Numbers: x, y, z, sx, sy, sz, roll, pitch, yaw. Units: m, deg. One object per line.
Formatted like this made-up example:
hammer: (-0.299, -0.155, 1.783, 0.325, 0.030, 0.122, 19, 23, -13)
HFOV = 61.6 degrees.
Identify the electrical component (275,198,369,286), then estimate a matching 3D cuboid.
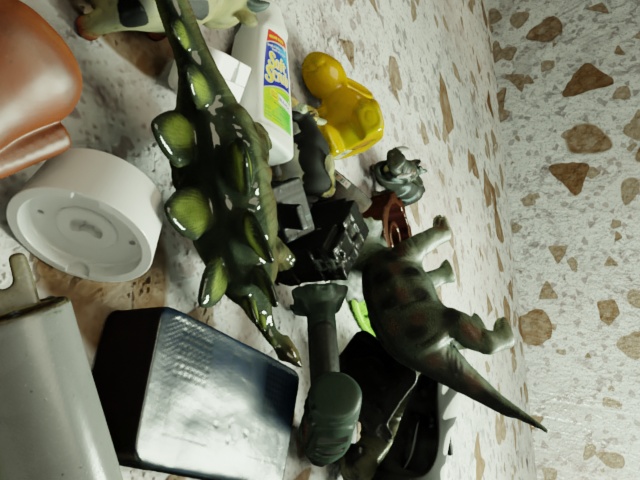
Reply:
electrical component: (-0.001, -0.002, 0.728, 0.058, 0.115, 0.134, 64, 33, -30)

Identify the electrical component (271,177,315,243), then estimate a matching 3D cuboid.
electrical component: (-0.041, -0.038, 0.662, 0.048, 0.119, 0.074, -27, 105, -32)

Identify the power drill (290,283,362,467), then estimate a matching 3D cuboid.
power drill: (0.000, 0.171, 0.684, 0.231, 0.086, 0.207, 100, -7, -62)

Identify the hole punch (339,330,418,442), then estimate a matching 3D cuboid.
hole punch: (0.072, 0.205, 0.783, 0.116, 0.142, 0.092, -52, 166, -3)

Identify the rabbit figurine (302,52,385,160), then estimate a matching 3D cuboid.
rabbit figurine: (0.036, -0.227, 0.877, 0.173, 0.122, 0.162, 60, 27, 0)

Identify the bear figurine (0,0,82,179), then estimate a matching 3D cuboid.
bear figurine: (-0.242, -0.060, 0.332, 0.120, 0.132, 0.196, 50, 59, -42)

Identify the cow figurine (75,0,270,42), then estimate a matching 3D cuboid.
cow figurine: (-0.138, -0.249, 0.537, 0.195, 0.127, 0.085, -31, 112, -58)

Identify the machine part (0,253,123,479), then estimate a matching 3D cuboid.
machine part: (-0.193, 0.130, 0.376, 0.079, 0.079, 0.243, -26, 106, -61)

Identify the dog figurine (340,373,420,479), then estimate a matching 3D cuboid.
dog figurine: (0.091, 0.269, 0.822, 0.190, 0.121, 0.172, -27, 101, -57)

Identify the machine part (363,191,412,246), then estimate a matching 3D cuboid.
machine part: (0.131, -0.003, 1.040, 0.179, 0.056, 0.179, 28, 58, -58)

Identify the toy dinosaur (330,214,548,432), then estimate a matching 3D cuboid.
toy dinosaur: (0.128, 0.097, 0.743, 0.131, 0.192, 0.405, 77, -7, -45)

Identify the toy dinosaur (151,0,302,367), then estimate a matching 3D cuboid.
toy dinosaur: (-0.092, -0.065, 0.504, 0.199, 0.105, 0.470, -113, -176, -70)

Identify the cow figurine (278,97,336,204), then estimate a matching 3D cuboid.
cow figurine: (-0.024, -0.131, 0.746, 0.068, 0.098, 0.167, 14, 70, -53)

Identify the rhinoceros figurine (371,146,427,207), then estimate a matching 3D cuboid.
rhinoceros figurine: (0.160, -0.119, 1.071, 0.190, 0.112, 0.073, 39, 51, -62)

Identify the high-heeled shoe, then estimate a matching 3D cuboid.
high-heeled shoe: (0.126, 0.271, 0.749, 0.248, 0.086, 0.145, -13, 91, -49)

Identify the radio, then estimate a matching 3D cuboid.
radio: (-0.112, 0.162, 0.523, 0.229, 0.073, 0.131, 41, 48, -48)
